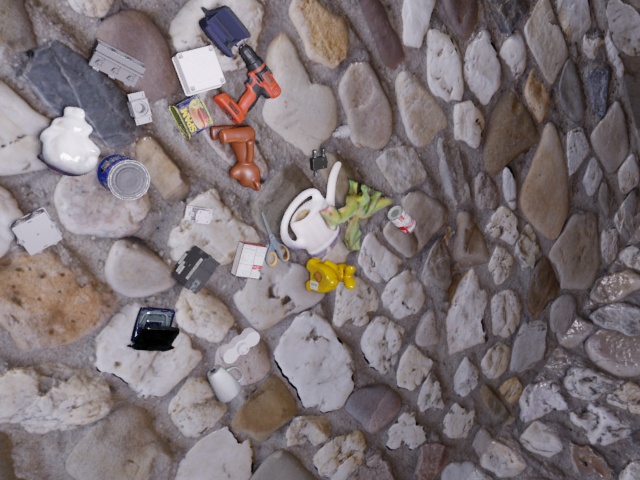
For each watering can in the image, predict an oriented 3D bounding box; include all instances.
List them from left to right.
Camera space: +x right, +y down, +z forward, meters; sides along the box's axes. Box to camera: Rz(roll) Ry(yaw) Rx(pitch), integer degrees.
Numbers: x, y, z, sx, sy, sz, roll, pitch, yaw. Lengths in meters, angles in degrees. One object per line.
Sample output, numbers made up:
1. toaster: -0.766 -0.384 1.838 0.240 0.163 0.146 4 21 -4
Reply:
1. watering can: 0.005 -0.087 1.732 0.353 0.104 0.220 -49 125 -26

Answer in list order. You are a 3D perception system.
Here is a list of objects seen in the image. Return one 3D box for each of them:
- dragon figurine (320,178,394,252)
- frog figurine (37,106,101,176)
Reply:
1. dragon figurine: 0.137 -0.076 1.789 0.408 0.123 0.243 17 92 -53
2. frog figurine: -0.604 -0.240 1.259 0.137 0.124 0.158 24 101 -18
